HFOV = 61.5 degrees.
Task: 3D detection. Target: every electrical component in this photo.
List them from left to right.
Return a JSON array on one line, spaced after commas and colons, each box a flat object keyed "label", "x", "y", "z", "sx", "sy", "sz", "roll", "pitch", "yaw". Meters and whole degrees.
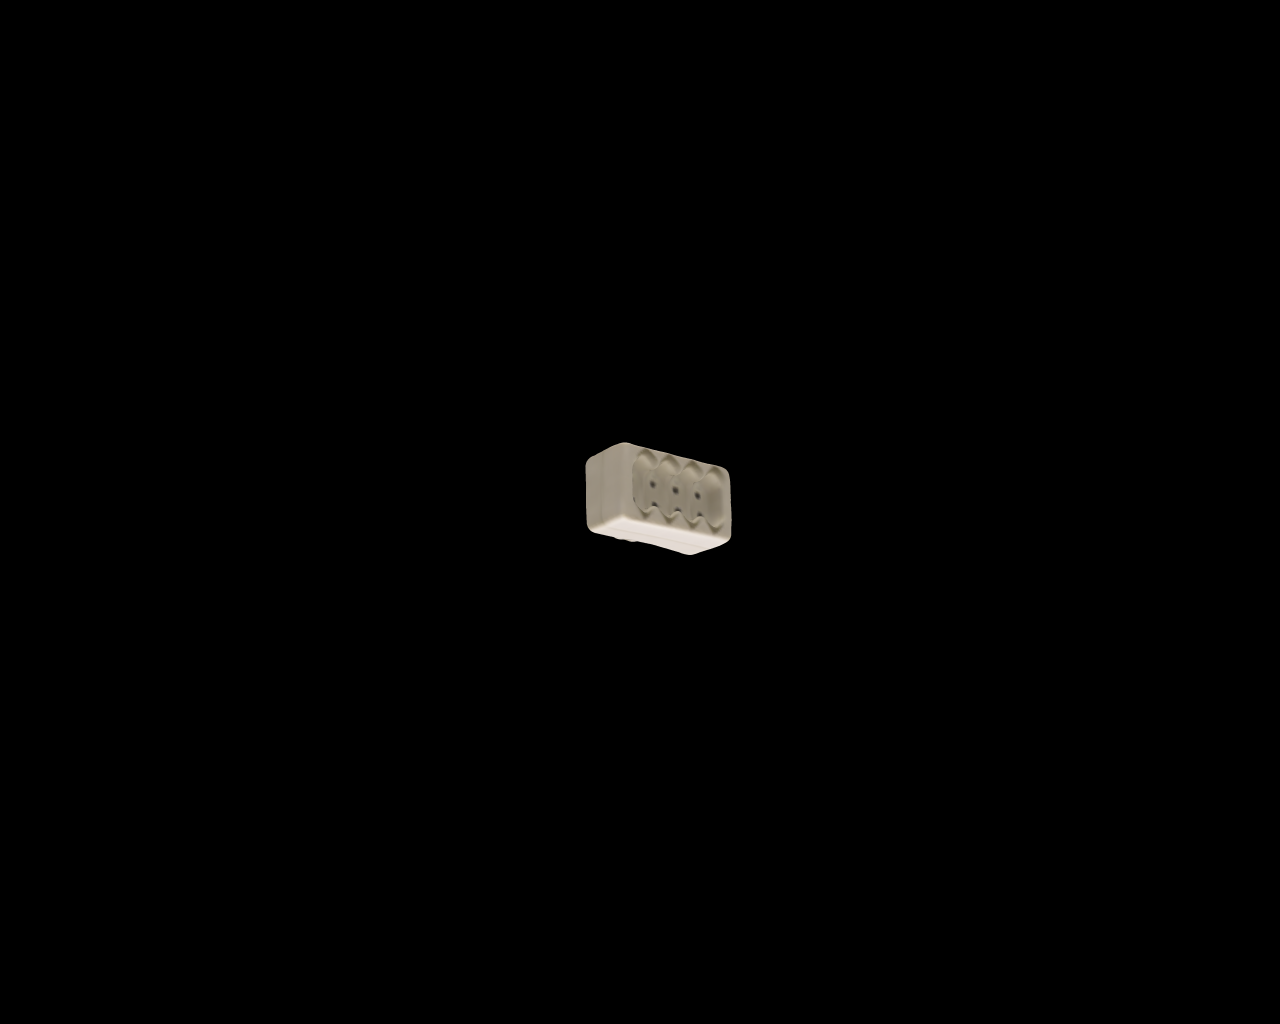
[{"label": "electrical component", "x": 0.001, "y": -0.003, "z": 0.650, "sx": 0.083, "sy": 0.047, "sz": 0.075, "roll": 13, "pitch": -22, "yaw": -36}]
